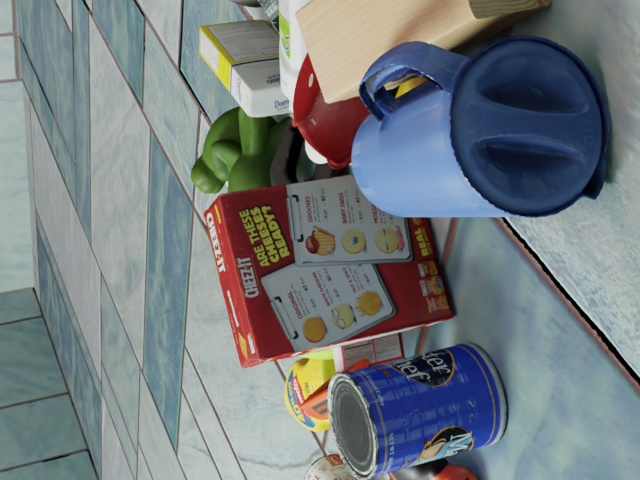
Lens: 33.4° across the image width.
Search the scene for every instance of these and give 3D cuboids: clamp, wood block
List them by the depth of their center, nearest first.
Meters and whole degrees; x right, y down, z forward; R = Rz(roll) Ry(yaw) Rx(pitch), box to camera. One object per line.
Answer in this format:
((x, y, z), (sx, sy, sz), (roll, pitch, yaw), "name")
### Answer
((0.079, -0.195, 0.896), (0.207, 0.090, 0.091), (-21, 87, 55), "wood block")
((-0.003, -0.049, 1.231), (0.165, 0.036, 0.210), (-8, 74, 29), "clamp")

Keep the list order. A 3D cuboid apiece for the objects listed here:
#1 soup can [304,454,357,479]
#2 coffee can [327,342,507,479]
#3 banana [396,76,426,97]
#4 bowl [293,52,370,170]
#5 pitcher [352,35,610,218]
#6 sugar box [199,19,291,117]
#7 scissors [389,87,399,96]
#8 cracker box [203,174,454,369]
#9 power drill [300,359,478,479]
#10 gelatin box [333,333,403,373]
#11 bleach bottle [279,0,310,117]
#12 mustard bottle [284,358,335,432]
((0.030, 0.320, 1.326), (0.102, 0.068, 0.068), (-139, 44, -58), "soup can")
((0.091, 0.162, 1.017), (0.103, 0.140, 0.103), (169, 90, -68), "coffee can")
((0.076, -0.129, 1.041), (0.070, 0.037, 0.198), (59, 145, 13), "banana")
((0.014, -0.156, 1.089), (0.162, 0.055, 0.162), (-167, 90, -70), "bowl")
((0.107, -0.085, 0.876), (0.243, 0.144, 0.149), (174, 81, -70), "pitcher")
((-0.076, -0.212, 1.306), (0.176, 0.093, 0.048), (-124, 31, -44), "sugar box")
((0.036, -0.150, 1.170), (0.202, 0.016, 0.096), (-170, 71, -66), "scissors")
((0.009, 0.024, 1.055), (0.072, 0.213, 0.164), (144, 113, -65), "cracker box")
((0.065, 0.226, 1.133), (0.187, 0.057, 0.185), (49, 144, 2), "power drill")
((0.048, 0.099, 1.177), (0.030, 0.073, 0.089), (180, 80, -68), "gelatin box")
((-0.017, -0.256, 1.167), (0.102, 0.068, 0.251), (-109, 19, -59), "bleach bottle")
((-0.002, 0.194, 1.358), (0.096, 0.058, 0.192), (70, 157, 8), "mustard bottle")
